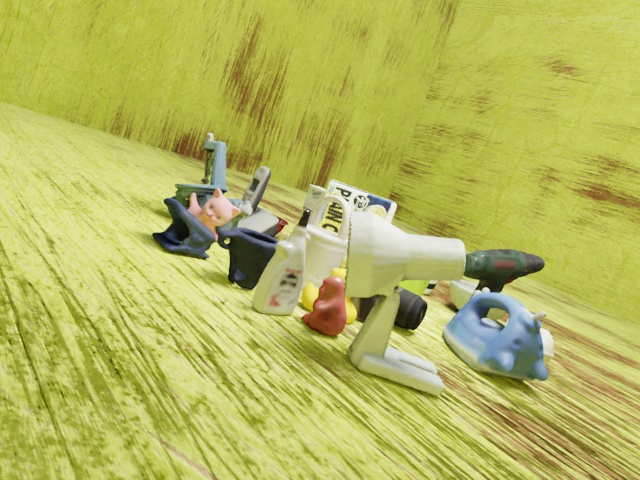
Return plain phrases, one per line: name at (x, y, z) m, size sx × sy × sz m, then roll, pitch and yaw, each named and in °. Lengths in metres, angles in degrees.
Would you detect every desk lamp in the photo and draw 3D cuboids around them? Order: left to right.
desk lamp at (0.107, 0.081, 0.817) m, size 0.203 × 0.213 × 0.118 m, roll 19°, pitch 8°, yaw -2°

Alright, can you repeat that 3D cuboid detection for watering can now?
watering can at (0.009, 0.003, 1.158) m, size 0.100 × 0.194 × 0.173 m, roll 22°, pitch 9°, yaw 19°

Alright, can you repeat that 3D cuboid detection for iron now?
iron at (0.317, 0.157, 1.058) m, size 0.119 × 0.141 × 0.257 m, roll 16°, pitch 9°, yaw -21°

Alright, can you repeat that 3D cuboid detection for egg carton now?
egg carton at (0.431, 0.215, 1.203) m, size 0.107 × 0.069 × 0.151 m, roll 22°, pitch 9°, yaw 14°

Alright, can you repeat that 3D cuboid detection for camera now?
camera at (0.128, 0.108, 1.080) m, size 0.136 × 0.101 × 0.144 m, roll 24°, pitch 9°, yaw 27°

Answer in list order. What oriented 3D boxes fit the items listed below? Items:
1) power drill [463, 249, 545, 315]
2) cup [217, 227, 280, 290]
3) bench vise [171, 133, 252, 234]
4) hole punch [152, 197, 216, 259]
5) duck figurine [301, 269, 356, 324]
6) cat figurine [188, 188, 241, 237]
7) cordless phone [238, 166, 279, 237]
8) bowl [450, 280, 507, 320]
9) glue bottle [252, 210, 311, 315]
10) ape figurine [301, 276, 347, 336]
power drill at (0.385, 0.113, 1.269) m, size 0.230 × 0.208 × 0.075 m, roll 14°, pitch 10°, yaw -33°
cup at (-0.132, 0.033, 0.982) m, size 0.118 × 0.095 × 0.091 m, roll 13°, pitch 11°, yaw -40°
bench vise at (-0.235, -0.124, 1.328) m, size 0.207 × 0.220 × 0.121 m, roll 20°, pitch 8°, yaw 5°
hole punch at (-0.252, -0.024, 1.088) m, size 0.101 × 0.091 × 0.108 m, roll 13°, pitch 11°, yaw -38°
duck figurine at (0.025, 0.090, 1.006) m, size 0.104 × 0.086 × 0.077 m, roll 19°, pitch 8°, yaw -3°
cat figurine at (-0.243, -0.061, 1.255) m, size 0.127 × 0.118 × 0.067 m, roll 24°, pitch 9°, yaw 26°
cordless phone at (-0.148, -0.081, 1.368) m, size 0.094 × 0.185 × 0.147 m, roll 12°, pitch 11°, yaw -41°
bowl at (0.398, 0.162, 1.450) m, size 0.167 × 0.075 × 0.167 m, roll 19°, pitch 8°, yaw -3°
glue bottle at (-0.049, 0.033, 0.902) m, size 0.037 × 0.173 × 0.078 m, roll 27°, pitch 11°, yaw 40°
ape figurine at (0.012, 0.099, 0.900) m, size 0.076 × 0.092 × 0.078 m, roll 23°, pitch 9°, yaw 21°
